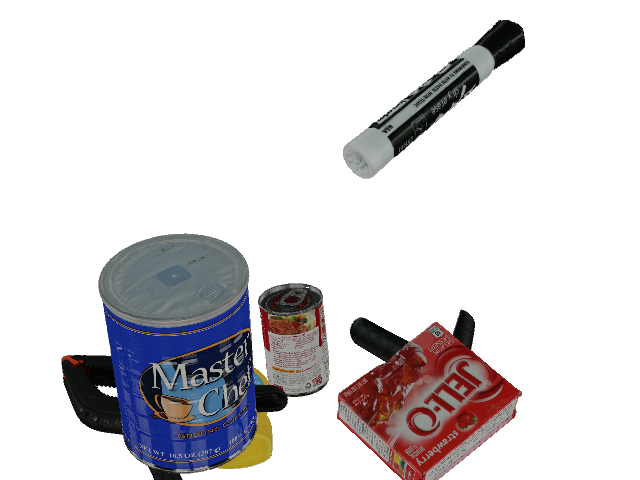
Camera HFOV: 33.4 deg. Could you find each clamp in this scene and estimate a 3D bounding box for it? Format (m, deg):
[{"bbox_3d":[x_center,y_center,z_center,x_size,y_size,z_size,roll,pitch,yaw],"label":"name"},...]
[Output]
[{"bbox_3d":[-0.146,0.148,0.972,0.210,0.036,0.164,23,36,31],"label":"clamp"},{"bbox_3d":[0.113,0.110,0.932,0.120,0.039,0.172,-13,35,-22],"label":"clamp"}]

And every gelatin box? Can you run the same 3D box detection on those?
[{"bbox_3d":[0.066,0.100,0.651,0.089,0.030,0.073,-32,56,-27],"label":"gelatin box"}]

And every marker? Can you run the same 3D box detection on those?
[{"bbox_3d":[0.057,-0.070,0.507,0.121,0.020,0.020,-41,21,-26],"label":"marker"}]

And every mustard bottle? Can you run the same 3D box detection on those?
[{"bbox_3d":[-0.108,0.197,1.298,0.096,0.058,0.191,-2,27,-2],"label":"mustard bottle"}]

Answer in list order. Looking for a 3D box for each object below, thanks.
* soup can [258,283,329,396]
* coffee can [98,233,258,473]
[{"bbox_3d":[-0.027,0.105,1.131,0.068,0.102,0.068,-4,24,2],"label":"soup can"},{"bbox_3d":[-0.099,0.081,0.767,0.103,0.140,0.103,-1,34,0],"label":"coffee can"}]
